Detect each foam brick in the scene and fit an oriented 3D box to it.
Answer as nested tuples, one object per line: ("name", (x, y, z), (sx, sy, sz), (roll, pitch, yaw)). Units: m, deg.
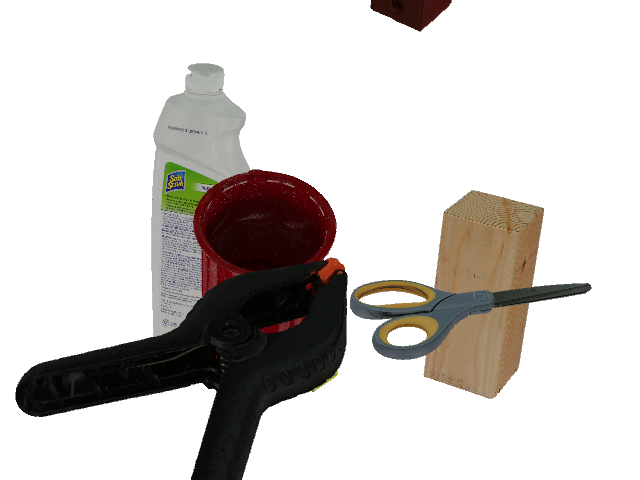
("foam brick", (0.077, -0.223, 0.878), (0.053, 0.078, 0.051), (29, 57, 22))

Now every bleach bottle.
("bleach bottle", (-0.093, -0.024, 0.909), (0.102, 0.251, 0.068), (8, 24, 9))

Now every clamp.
("clamp", (-0.038, 0.062, 0.491), (0.171, 0.039, 0.120), (-28, 51, -32))

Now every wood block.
("wood block", (0.185, 0.061, 1.212), (0.090, 0.206, 0.090), (16, 26, 25))

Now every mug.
("mug", (-0.041, 0.005, 0.728), (0.093, 0.117, 0.081), (-4, -40, -10))

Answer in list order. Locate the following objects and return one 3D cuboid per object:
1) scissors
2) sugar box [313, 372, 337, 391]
("scissors", (0.124, 0.062, 0.865), (0.202, 0.016, 0.096), (2, 38, 3))
("sugar box", (-0.060, 0.083, 1.138), (0.176, 0.093, 0.048), (26, 39, 36))
